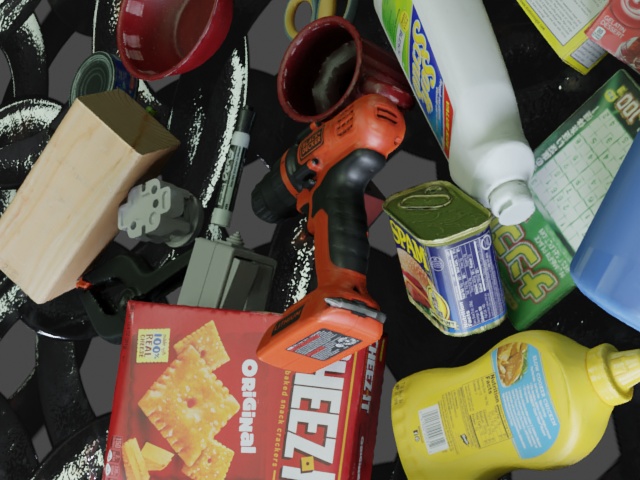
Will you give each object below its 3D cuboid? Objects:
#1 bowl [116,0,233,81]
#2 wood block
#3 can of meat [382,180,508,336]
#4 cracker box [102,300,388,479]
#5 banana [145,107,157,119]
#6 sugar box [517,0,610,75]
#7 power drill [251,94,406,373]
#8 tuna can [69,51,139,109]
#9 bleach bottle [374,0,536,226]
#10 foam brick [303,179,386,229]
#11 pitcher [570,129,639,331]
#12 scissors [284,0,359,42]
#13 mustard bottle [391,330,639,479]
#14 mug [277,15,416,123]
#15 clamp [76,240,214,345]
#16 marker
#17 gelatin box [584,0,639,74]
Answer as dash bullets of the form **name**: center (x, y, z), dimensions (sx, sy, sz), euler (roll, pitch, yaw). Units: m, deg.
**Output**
- **bowl**: center (-0.141, -0.235, 1.110), dimensions (0.162, 0.055, 0.162), euler (-14, 69, 39)
- **wood block**: center (-0.247, -0.045, 1.101), dimensions (0.090, 0.090, 0.206), euler (42, 113, 6)
- **can of meat**: center (0.093, 0.013, 0.787), dimensions (0.102, 0.057, 0.084), euler (-132, 23, -63)
- **cracker box**: center (-0.064, 0.141, 0.870), dimensions (0.214, 0.072, 0.164), euler (4, 80, 20)
- **banana**: center (-0.250, -0.089, 1.183), dimensions (0.198, 0.037, 0.069), euler (-14, 50, 37)
- **sugar box**: center (0.228, -0.216, 0.777), dimensions (0.176, 0.048, 0.093), euler (-42, 56, 22)
- **power drill**: center (-0.005, 0.001, 0.810), dimensions (0.185, 0.057, 0.187), euler (-35, 45, 51)
- **tuna can**: center (-0.244, -0.168, 1.199), dimensions (0.086, 0.033, 0.086), euler (-14, 69, 40)
- **bleach bottle**: center (0.109, -0.125, 0.819), dimensions (0.103, 0.068, 0.251), euler (100, 157, -55)
- **foam brick**: center (0.012, -0.043, 0.918), dimensions (0.051, 0.052, 0.078), euler (-51, 51, 19)
- **pitcher**: center (0.266, -0.050, 0.648), dimensions (0.243, 0.144, 0.149), euler (-63, 35, 14)
- **scissors**: center (-0.011, -0.157, 0.997), dimensions (0.096, 0.016, 0.202), euler (12, 86, 45)
- **mustard bottle**: center (0.142, 0.116, 0.748), dimensions (0.192, 0.058, 0.096), euler (-28, 62, 34)
- **mug**: center (0.032, -0.130, 0.904), dimensions (0.117, 0.081, 0.093), euler (20, 91, 44)
- **clamp**: center (-0.180, 0.075, 1.067), dimensions (0.210, 0.036, 0.164), euler (5, 82, 45)
- **marker**: center (-0.083, -0.072, 1.035), dimensions (0.020, 0.020, 0.121), euler (8, 83, 43)
- **gelatin box**: center (0.238, -0.144, 0.727), dimensions (0.089, 0.030, 0.073), euler (40, 110, 7)
